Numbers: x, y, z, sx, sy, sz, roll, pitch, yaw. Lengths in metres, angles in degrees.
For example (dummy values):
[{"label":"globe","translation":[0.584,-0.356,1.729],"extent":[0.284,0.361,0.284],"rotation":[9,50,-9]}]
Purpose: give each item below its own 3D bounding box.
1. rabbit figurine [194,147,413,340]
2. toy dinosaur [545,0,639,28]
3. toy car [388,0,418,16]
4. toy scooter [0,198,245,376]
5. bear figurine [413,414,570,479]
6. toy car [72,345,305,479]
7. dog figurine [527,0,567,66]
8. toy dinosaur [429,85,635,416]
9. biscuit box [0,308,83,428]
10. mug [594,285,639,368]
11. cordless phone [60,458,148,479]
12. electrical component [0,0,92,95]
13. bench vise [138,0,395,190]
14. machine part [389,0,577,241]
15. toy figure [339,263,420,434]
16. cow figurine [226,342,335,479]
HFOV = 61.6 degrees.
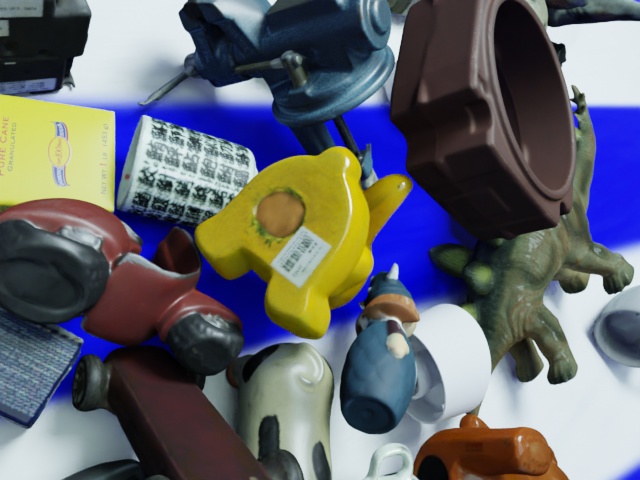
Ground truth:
[{"label":"rabbit figurine","translation":[-0.001,-0.001,0.452],"extent":[0.122,0.173,0.162],"rotation":[25,77,25]},{"label":"toy dinosaur","translation":[0.309,-0.380,0.748],"extent":[0.131,0.192,0.405],"rotation":[-27,73,4]},{"label":"toy car","translation":[0.114,-0.351,0.700],"extent":[0.162,0.109,0.103],"rotation":[12,82,-15]},{"label":"toy scooter","translation":[-0.138,0.019,0.387],"extent":[0.183,0.075,0.135],"rotation":[31,18,-26]},{"label":"bear figurine","translation":[0.177,0.227,0.461],"extent":[0.196,0.132,0.120],"rotation":[25,70,-26]},{"label":"toy car","translation":[-0.090,0.124,0.337],"extent":[0.089,0.202,0.053],"rotation":[7,103,-40]},{"label":"dog figurine","translation":[0.283,-0.275,0.723],"extent":[0.190,0.172,0.121],"rotation":[-8,84,-25]},{"label":"toy dinosaur","translation":[0.251,-0.005,0.616],"extent":[0.198,0.105,0.471],"rotation":[43,60,-6]},{"label":"biscuit box","translation":[-0.260,0.047,0.340],"extent":[0.202,0.059,0.063],"rotation":[34,58,-14]},{"label":"mug","translation":[0.415,0.109,0.686],"extent":[0.109,0.081,0.107],"rotation":[51,46,4]},{"label":"cordless phone","translation":[-0.171,0.232,0.314],"extent":[0.184,0.089,0.146],"rotation":[-20,81,-23]},{"label":"electrical component","translation":[-0.238,-0.163,0.398],"extent":[0.115,0.134,0.058],"rotation":[-20,82,-36]},{"label":"bench vise","translation":[-0.018,-0.134,0.506],"extent":[0.240,0.224,0.129],"rotation":[56,36,-38]},{"label":"machine part","translation":[0.158,-0.117,0.487],"extent":[0.200,0.087,0.201],"rotation":[35,55,-37]},{"label":"toy figure","translation":[0.051,0.082,0.437],"extent":[0.057,0.064,0.154],"rotation":[55,30,-21]},{"label":"cow figurine","translation":[-0.022,0.169,0.383],"extent":[0.085,0.127,0.195],"rotation":[12,62,-22]}]
